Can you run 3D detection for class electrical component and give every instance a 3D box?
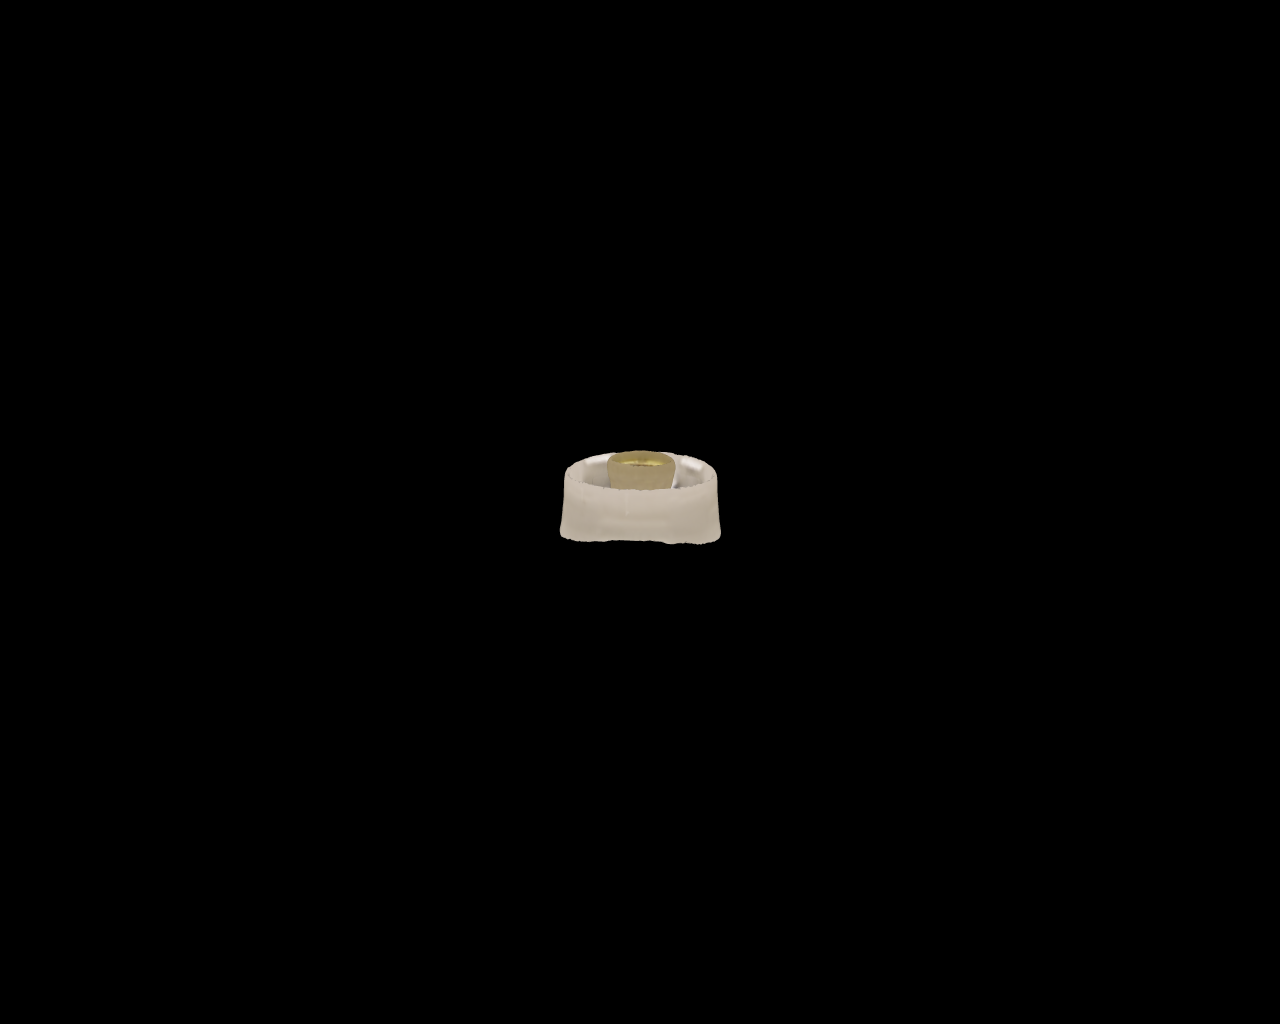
[{"bbox_3d":[0.001,-0.003,0.650,0.099,0.064,0.099,0,18,0],"label":"electrical component"}]
